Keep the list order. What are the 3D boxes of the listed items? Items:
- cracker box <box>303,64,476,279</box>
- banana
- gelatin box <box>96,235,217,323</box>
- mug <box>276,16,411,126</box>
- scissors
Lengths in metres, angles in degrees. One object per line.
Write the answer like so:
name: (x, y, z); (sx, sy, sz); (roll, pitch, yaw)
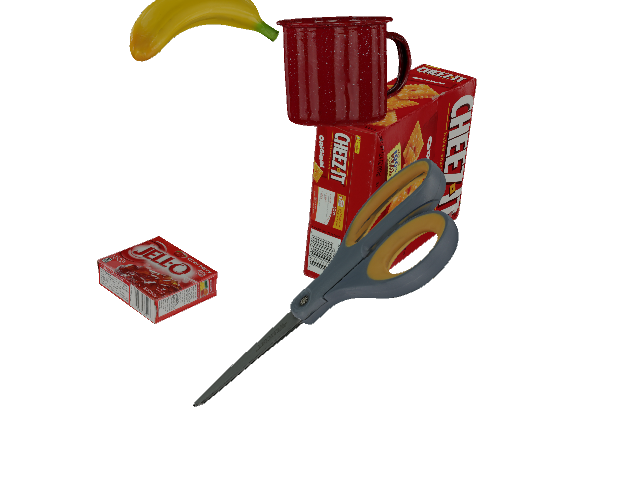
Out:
cracker box: (0.072, -0.065, 1.041); (0.072, 0.164, 0.213); (20, 30, 27)
banana: (-0.120, -0.213, 1.021); (0.070, 0.037, 0.197); (45, 39, 19)
gelatin box: (-0.150, 0.034, 0.982); (0.073, 0.030, 0.089); (-24, 41, -39)
mug: (0.023, -0.138, 0.864); (0.117, 0.081, 0.093); (-11, 17, -31)
scissors: (0.006, 0.039, 0.597); (0.016, 0.202, 0.096); (39, 3, -30)
